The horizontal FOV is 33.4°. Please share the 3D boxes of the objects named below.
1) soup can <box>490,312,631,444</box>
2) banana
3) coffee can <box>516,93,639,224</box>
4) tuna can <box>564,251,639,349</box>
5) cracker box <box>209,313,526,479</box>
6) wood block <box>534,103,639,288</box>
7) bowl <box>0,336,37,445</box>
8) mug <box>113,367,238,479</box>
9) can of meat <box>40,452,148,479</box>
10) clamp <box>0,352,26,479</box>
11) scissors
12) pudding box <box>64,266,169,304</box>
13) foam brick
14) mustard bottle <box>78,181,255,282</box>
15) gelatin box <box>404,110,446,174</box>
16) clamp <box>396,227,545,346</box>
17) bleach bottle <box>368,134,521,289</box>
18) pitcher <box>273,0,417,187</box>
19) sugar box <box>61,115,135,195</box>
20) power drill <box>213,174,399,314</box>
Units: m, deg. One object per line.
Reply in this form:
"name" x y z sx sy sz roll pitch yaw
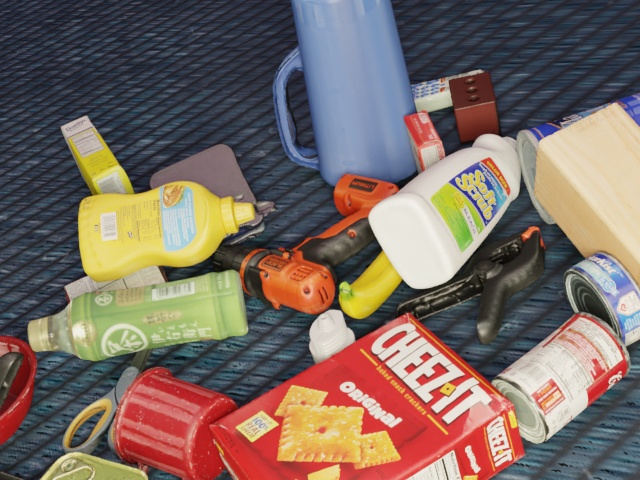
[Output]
"soup can" 0.203 0.116 0.905 0.102 0.068 0.069 -34 38 -20
"banana" 0.070 0.027 1.090 0.037 0.070 0.197 36 43 10
"coffee can" 0.289 -0.086 1.111 0.140 0.103 0.103 -18 35 -1
"tuna can" 0.254 0.055 0.950 0.033 0.086 0.086 -27 36 -10
"cracker box" 0.037 0.169 0.906 0.213 0.072 0.164 -29 37 -16
"wood block" 0.289 -0.012 0.962 0.090 0.091 0.206 -27 58 -9
"bowl" -0.356 0.171 1.092 0.162 0.055 0.162 -12 36 9
"mug" -0.130 0.181 0.961 0.082 0.093 0.117 13 76 29
"can of meat" -0.179 0.235 0.902 0.102 0.084 0.057 7 42 31
"clamp" -0.324 0.199 0.984 0.210 0.164 0.036 -16 3 18
"scissors" -0.180 0.148 1.079 0.096 0.016 0.201 10 43 31
"pudding box" -0.222 0.065 1.192 0.113 0.039 0.090 -26 37 -8
"foam brick" 0.189 -0.162 1.302 0.053 0.051 0.078 -12 35 8
"mustard bottle" -0.167 -0.016 1.180 0.191 0.058 0.096 -10 65 5
"gelatin box" 0.124 -0.091 1.202 0.030 0.089 0.073 -17 35 2
"clamp" 0.157 0.042 1.053 0.120 0.039 0.171 10 37 39
"bleach bottle" 0.148 -0.052 1.112 0.068 0.102 0.250 -20 16 40
"pitcher" 0.031 -0.189 1.242 0.149 0.243 0.145 -27 33 -22
"sugar box" -0.281 -0.084 1.372 0.048 0.093 0.176 -27 35 -14
"power drill" -0.008 0.001 1.166 0.187 0.057 0.185 -40 35 -26
